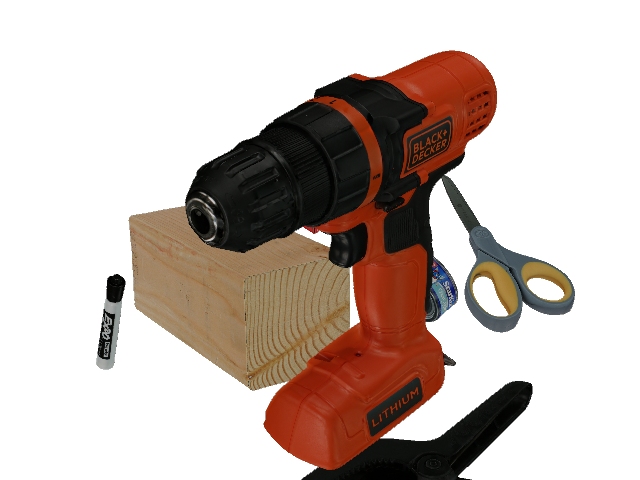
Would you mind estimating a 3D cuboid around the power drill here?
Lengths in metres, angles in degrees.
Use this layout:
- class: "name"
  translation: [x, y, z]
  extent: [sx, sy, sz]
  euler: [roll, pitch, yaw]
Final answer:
- class: "power drill"
  translation: [0.012, 0.016, 0.507]
  extent: [0.057, 0.188, 0.184]
  euler: [29, 41, 34]

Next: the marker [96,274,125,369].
- class: "marker"
  translation: [-0.216, 0.084, 1.100]
  extent: [0.020, 0.121, 0.020]
  euler: [10, 35, -8]

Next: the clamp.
- class: "clamp"
  translation: [0.077, 0.155, 0.711]
  extent: [0.210, 0.036, 0.164]
  euler: [-5, 28, -4]

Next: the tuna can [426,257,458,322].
- class: "tuna can"
  translation: [0.113, 0.050, 1.212]
  extent: [0.033, 0.086, 0.086]
  euler: [-40, 19, -25]

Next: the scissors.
- class: "scissors"
  translation: [0.155, 0.004, 0.898]
  extent: [0.096, 0.016, 0.201]
  euler: [2, 39, 0]

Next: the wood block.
- class: "wood block"
  translation: [-0.070, 0.036, 0.858]
  extent: [0.090, 0.090, 0.206]
  euler: [-11, 19, -31]

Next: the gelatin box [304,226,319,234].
- class: "gelatin box"
  translation: [0.001, -0.050, 0.701]
  extent: [0.089, 0.030, 0.073]
  euler: [-34, 50, -30]
